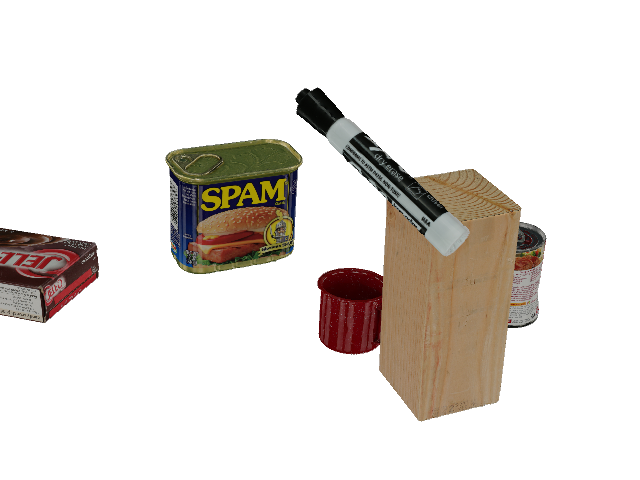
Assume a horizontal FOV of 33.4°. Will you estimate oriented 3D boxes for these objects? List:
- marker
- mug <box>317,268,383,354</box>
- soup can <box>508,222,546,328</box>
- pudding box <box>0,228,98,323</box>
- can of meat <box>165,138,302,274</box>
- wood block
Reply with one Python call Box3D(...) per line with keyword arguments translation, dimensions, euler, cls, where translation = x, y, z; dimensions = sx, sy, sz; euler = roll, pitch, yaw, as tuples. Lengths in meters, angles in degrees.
Box3D(translation=(0.030, -0.039, 0.569), dimensions=(0.121, 0.020, 0.020), euler=(45, 16, 17), cls="marker")
Box3D(translation=(0.050, 0.095, 1.352), dimensions=(0.117, 0.081, 0.093), euler=(20, 29, 31), cls="mug")
Box3D(translation=(0.216, 0.038, 1.200), dimensions=(0.068, 0.102, 0.068), euler=(-1, 29, 1), cls="soup can")
Box3D(translation=(-0.257, 0.027, 0.894), dimensions=(0.114, 0.039, 0.090), euler=(6, 24, 17), cls="pudding box")
Box3D(translation=(-0.068, -0.026, 0.832), dimensions=(0.102, 0.084, 0.057), euler=(-9, 31, -22), cls="can of meat")
Box3D(translation=(0.115, 0.050, 0.981), dimensions=(0.090, 0.206, 0.091), euler=(-10, 31, -19), cls="wood block")
